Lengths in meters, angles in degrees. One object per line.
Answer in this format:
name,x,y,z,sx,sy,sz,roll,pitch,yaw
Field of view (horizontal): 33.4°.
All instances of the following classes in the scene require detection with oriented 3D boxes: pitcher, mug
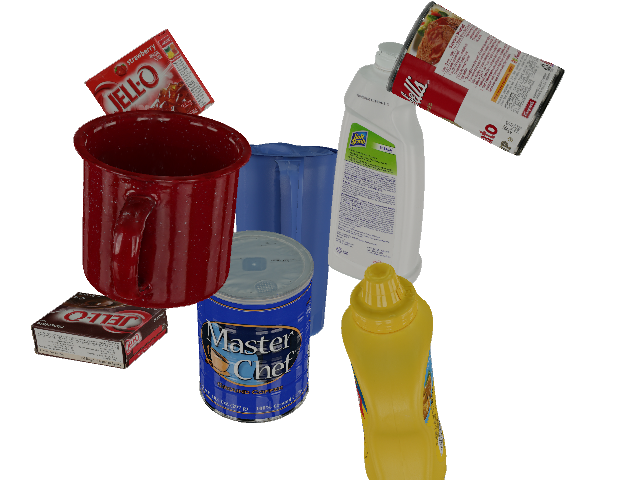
pitcher,-0.046,0.000,1.344,0.145,0.243,0.148,10,14,38
mug,-0.088,-0.011,0.569,0.093,0.081,0.117,8,27,1

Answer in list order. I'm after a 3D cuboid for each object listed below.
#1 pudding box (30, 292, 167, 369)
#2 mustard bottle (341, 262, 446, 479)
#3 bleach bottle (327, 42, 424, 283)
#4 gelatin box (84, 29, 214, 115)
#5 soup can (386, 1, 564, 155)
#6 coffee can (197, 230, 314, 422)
pudding box,-0.230,0.093,1.119,0.114,0.039,0.090,4,21,21
mustard bottle,0.048,0.089,0.698,0.058,0.191,0.096,-4,42,7
bleach bottle,0.066,-0.076,1.080,0.103,0.251,0.068,16,34,16
gelatin box,-0.146,-0.126,0.905,0.089,0.073,0.030,-24,16,32
soup can,0.105,-0.110,0.727,0.102,0.068,0.068,28,3,6
coffee can,-0.059,0.077,0.953,0.103,0.140,0.103,2,34,-1
